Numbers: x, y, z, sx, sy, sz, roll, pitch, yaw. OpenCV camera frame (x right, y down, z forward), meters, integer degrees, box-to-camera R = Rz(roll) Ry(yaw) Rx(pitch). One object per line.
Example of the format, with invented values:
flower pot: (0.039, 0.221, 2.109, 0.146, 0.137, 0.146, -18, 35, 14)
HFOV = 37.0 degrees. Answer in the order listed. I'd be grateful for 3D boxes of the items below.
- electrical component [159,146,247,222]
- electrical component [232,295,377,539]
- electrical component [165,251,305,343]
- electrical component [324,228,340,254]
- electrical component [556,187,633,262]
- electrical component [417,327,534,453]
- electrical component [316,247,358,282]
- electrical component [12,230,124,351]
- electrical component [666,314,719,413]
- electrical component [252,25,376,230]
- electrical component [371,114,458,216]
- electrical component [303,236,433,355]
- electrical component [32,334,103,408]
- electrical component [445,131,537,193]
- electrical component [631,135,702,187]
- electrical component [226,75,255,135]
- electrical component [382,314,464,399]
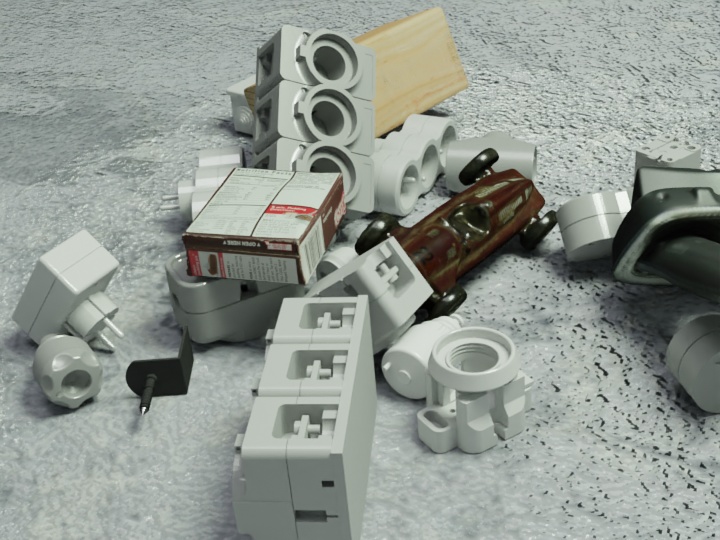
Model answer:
electrical component: (-0.138, -0.062, 0.943, 0.074, 0.052, 0.138, -6, 31, -1)
electrical component: (-0.029, 0.092, 0.635, 0.062, 0.089, 0.150, -1, 31, 7)
electrical component: (-0.092, 0.014, 0.803, 0.095, 0.059, 0.054, -19, 34, -22)
electrical component: (-0.045, -0.025, 0.880, 0.040, 0.040, 0.078, 18, 21, 33)
electrical component: (0.226, -0.024, 0.826, 0.138, 0.052, 0.073, -10, 72, -3)
electrical component: (0.073, 0.073, 0.682, 0.078, 0.057, 0.058, -22, 35, -25)
electrical component: (0.000, 0.000, 0.826, 0.055, 0.045, 0.045, -29, 38, -33)
electrical component: (-0.204, 0.028, 0.791, 0.076, 0.083, 0.047, 44, 44, 3)
electrical component: (0.273, 0.060, 0.678, 0.138, 0.052, 0.073, -10, 32, -8)
electrical component: (-0.037, -0.120, 0.903, 0.089, 0.150, 0.062, 9, -18, -28)
electrical component: (0.030, -0.100, 0.980, 0.074, 0.052, 0.138, 11, 35, 25)
electrical component: (0.000, 0.026, 0.744, 0.089, 0.055, 0.050, -30, 9, 44)
electrical component: (-0.207, 0.065, 0.751, 0.043, 0.043, 0.062, -21, 33, -24)
electrical component: (0.122, -0.100, 0.974, 0.077, 0.044, 0.079, 4, 32, 14)
electrical component: (0.255, -0.075, 0.895, 0.081, 0.063, 0.042, -26, 36, -30)
electrical component: (-0.077, -0.173, 1.121, 0.100, 0.048, 0.100, 18, 38, 33)
electrical component: (0.047, 0.054, 0.733, 0.040, 0.040, 0.078, 15, 36, 30)
